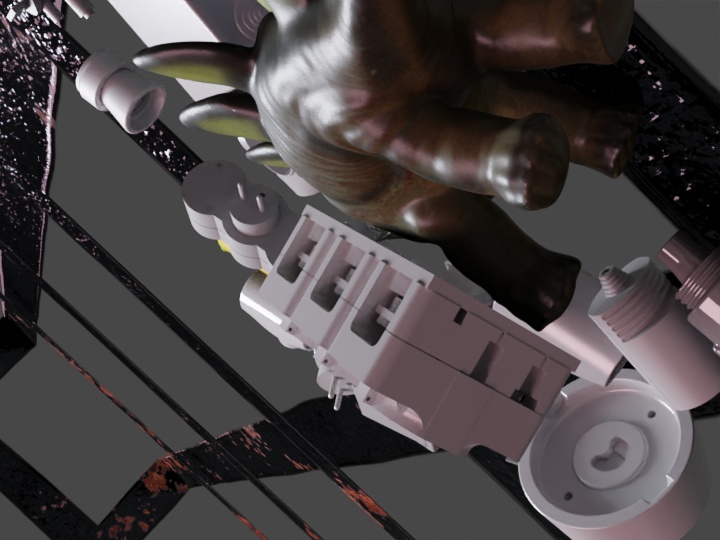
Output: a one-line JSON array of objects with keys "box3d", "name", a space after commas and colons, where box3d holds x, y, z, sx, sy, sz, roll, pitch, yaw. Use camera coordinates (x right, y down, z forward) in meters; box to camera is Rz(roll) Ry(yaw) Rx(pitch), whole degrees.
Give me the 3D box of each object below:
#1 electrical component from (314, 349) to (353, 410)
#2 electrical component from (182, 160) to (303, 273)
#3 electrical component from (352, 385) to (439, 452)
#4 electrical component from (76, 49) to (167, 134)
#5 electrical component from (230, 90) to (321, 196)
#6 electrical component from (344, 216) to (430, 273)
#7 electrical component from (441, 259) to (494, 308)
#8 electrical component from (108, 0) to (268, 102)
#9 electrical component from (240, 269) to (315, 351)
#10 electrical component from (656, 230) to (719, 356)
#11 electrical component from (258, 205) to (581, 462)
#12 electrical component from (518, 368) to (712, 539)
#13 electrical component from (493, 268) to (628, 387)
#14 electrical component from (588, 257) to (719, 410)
[{"box3d": [-0.015, 0.079, 0.906, 0.044, 0.079, 0.077, 0, 143, 18], "name": "electrical component"}, {"box3d": [-0.079, -0.040, 0.819, 0.138, 0.052, 0.073, 34, 158, 20], "name": "electrical component"}, {"box3d": [0.045, 0.101, 0.865, 0.096, 0.061, 0.061, 30, 156, 28], "name": "electrical component"}, {"box3d": [-0.183, -0.137, 0.824, 0.055, 0.045, 0.045, 37, 159, 15], "name": "electrical component"}, {"box3d": [-0.054, -0.090, 0.687, 0.079, 0.044, 0.077, 12, 144, 54], "name": "electrical component"}, {"box3d": [0.018, 0.024, 0.755, 0.121, 0.078, 0.063, 42, 137, -1], "name": "electrical component"}, {"box3d": [0.062, 0.024, 0.679, 0.081, 0.064, 0.042, 20, 146, 44], "name": "electrical component"}, {"box3d": [-0.092, -0.151, 0.629, 0.099, 0.048, 0.100, 49, 158, -18], "name": "electrical component"}, {"box3d": [-0.061, 0.045, 0.966, 0.077, 0.043, 0.079, 30, 157, 28], "name": "electrical component"}, {"box3d": [0.166, 0.008, 0.494, 0.062, 0.048, 0.048, 43, 160, 17], "name": "electrical component"}, {"box3d": [0.019, 0.029, 0.519, 0.089, 0.061, 0.150, 29, -179, -27], "name": "electrical component"}, {"box3d": [0.157, 0.120, 0.646, 0.108, 0.108, 0.060, 17, 154, 48], "name": "electrical component"}, {"box3d": [0.120, 0.036, 0.628, 0.077, 0.043, 0.079, 35, 158, 19], "name": "electrical component"}, {"box3d": [0.153, 0.029, 0.558, 0.081, 0.043, 0.043, 47, 159, -12], "name": "electrical component"}]
